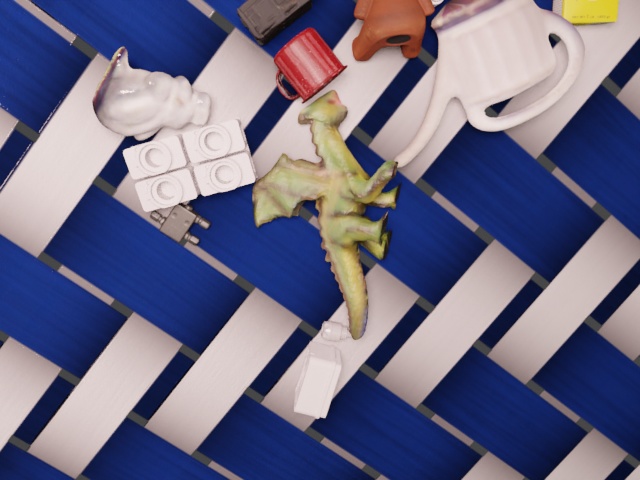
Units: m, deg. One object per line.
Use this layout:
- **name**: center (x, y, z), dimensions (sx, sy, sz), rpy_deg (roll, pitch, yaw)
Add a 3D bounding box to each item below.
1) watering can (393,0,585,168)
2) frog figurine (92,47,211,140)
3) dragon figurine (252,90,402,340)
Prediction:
- **watering can**: center (0.243, -0.269, 0.817), dimensions (0.347, 0.105, 0.222), rpy_deg (-25, 104, 4)
- **frog figurine**: center (-0.256, -0.203, 0.791), dimensions (0.158, 0.126, 0.135), rpy_deg (27, 134, -19)
- **dragon figurine**: center (0.003, -0.044, 0.869), dimensions (0.243, 0.123, 0.407), rpy_deg (14, 100, 10)
